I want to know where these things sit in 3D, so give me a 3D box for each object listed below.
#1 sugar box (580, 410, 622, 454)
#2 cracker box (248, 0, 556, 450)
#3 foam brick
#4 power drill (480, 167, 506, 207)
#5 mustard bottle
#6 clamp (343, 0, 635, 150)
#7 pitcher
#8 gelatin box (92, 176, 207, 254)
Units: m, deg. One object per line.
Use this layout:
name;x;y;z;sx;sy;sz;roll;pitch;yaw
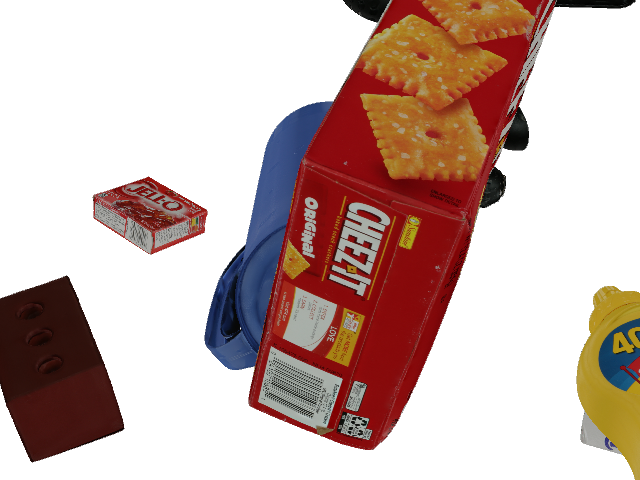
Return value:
sugar box;0.316;0.150;0.904;0.176;0.093;0.048;12;23;17
cracker box;0.045;-0.034;0.496;0.072;0.164;0.213;22;48;7
foam brick;-0.145;0.068;0.573;0.053;0.051;0.078;-20;43;-16
power drill;0.069;0.009;0.965;0.184;0.188;0.057;5;18;11
mustard bottle;0.199;0.089;0.598;0.096;0.058;0.192;-9;35;-7
clamp;0.075;-0.147;0.657;0.210;0.164;0.036;26;-33;10
pitcher;0.000;-0.007;0.787;0.149;0.145;0.243;7;27;-5
gelatin box;-0.168;-0.027;1.049;0.089;0.030;0.073;30;35;31
